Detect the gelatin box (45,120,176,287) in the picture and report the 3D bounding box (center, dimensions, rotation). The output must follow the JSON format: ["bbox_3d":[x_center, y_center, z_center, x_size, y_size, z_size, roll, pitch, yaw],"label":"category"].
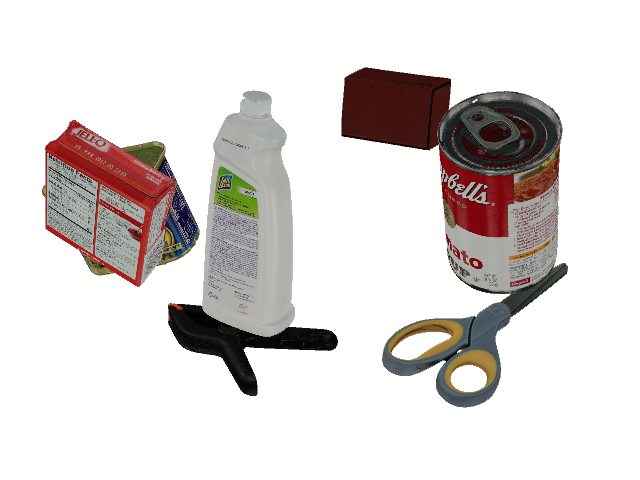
[{"bbox_3d":[-0.128,-0.021,0.645,0.073,0.030,0.089,31,-36,7],"label":"gelatin box"}]

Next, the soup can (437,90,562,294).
[{"bbox_3d":[0.105,-0.026,0.621,0.068,0.068,0.102,0,-44,11],"label":"soup can"}]

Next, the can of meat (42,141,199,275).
[{"bbox_3d":[-0.157,-0.024,0.856,0.102,0.084,0.057,-9,35,20],"label":"can of meat"}]

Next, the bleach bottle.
[{"bbox_3d":[-0.068,-0.030,1.113,0.103,0.251,0.068,18,28,23],"label":"bleach bottle"}]

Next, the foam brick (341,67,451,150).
[{"bbox_3d":[0.062,-0.109,0.877,0.078,0.051,0.052,12,21,21],"label":"foam brick"}]

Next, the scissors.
[{"bbox_3d":[0.143,0.072,0.824,0.201,0.016,0.096,-17,43,-25],"label":"scissors"}]

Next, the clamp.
[{"bbox_3d":[-0.107,0.120,1.263,0.210,0.036,0.164,15,23,26],"label":"clamp"}]
